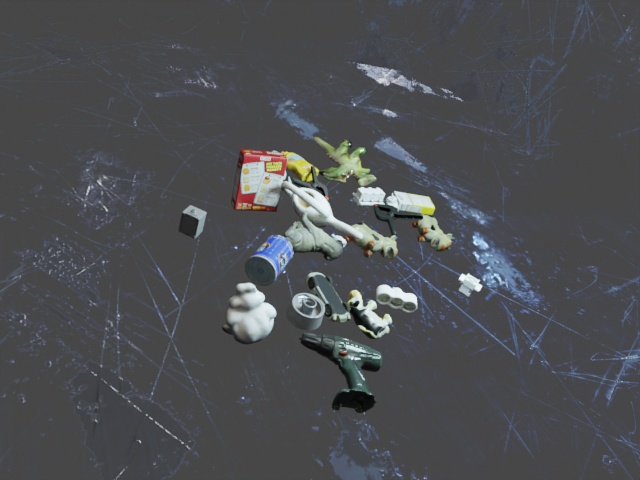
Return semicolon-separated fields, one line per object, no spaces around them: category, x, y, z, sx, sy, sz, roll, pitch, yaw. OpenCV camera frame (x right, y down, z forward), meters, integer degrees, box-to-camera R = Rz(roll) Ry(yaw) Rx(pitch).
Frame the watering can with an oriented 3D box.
watering can;0.006;-0.092;1.828;0.349;0.104;0.222;37;-4;8

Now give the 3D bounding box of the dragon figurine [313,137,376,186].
dragon figurine;0.082;-0.346;2.315;0.413;0.119;0.247;25;40;22

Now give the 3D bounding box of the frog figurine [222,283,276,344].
frog figurine;-0.178;0.189;1.346;0.137;0.156;0.125;3;38;-25
